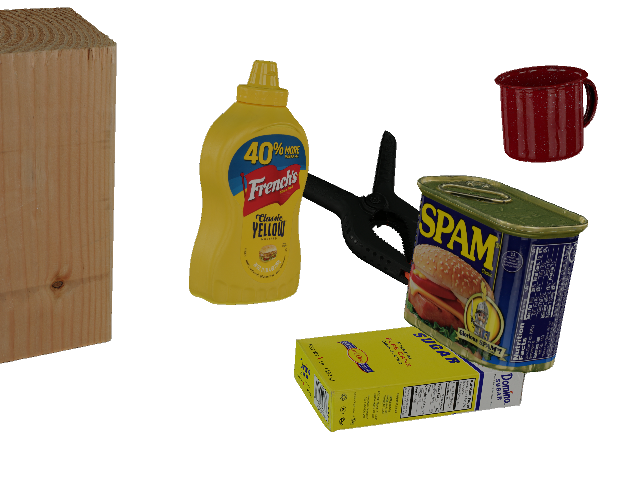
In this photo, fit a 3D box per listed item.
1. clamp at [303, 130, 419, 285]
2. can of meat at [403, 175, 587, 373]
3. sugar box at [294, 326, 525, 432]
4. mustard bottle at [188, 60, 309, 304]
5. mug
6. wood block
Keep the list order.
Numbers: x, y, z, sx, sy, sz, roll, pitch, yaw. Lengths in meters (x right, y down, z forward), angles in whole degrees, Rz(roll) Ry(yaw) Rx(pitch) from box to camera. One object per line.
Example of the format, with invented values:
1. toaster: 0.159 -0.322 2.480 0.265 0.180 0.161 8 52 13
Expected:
1. clamp: 0.044 -0.034 1.168 0.164 0.210 0.036 -11 -37 -20
2. can of meat: 0.092 0.017 0.593 0.057 0.084 0.102 -3 19 -30
3. sugar box: 0.075 0.112 0.911 0.176 0.048 0.093 -7 26 -18
4. mustard bottle: -0.053 -0.047 0.856 0.096 0.192 0.058 -3 14 -40
5. mug: 0.238 -0.133 1.103 0.117 0.081 0.093 -18 23 -27
6. wood block: -0.189 -0.036 0.685 0.090 0.206 0.090 -10 31 -30
